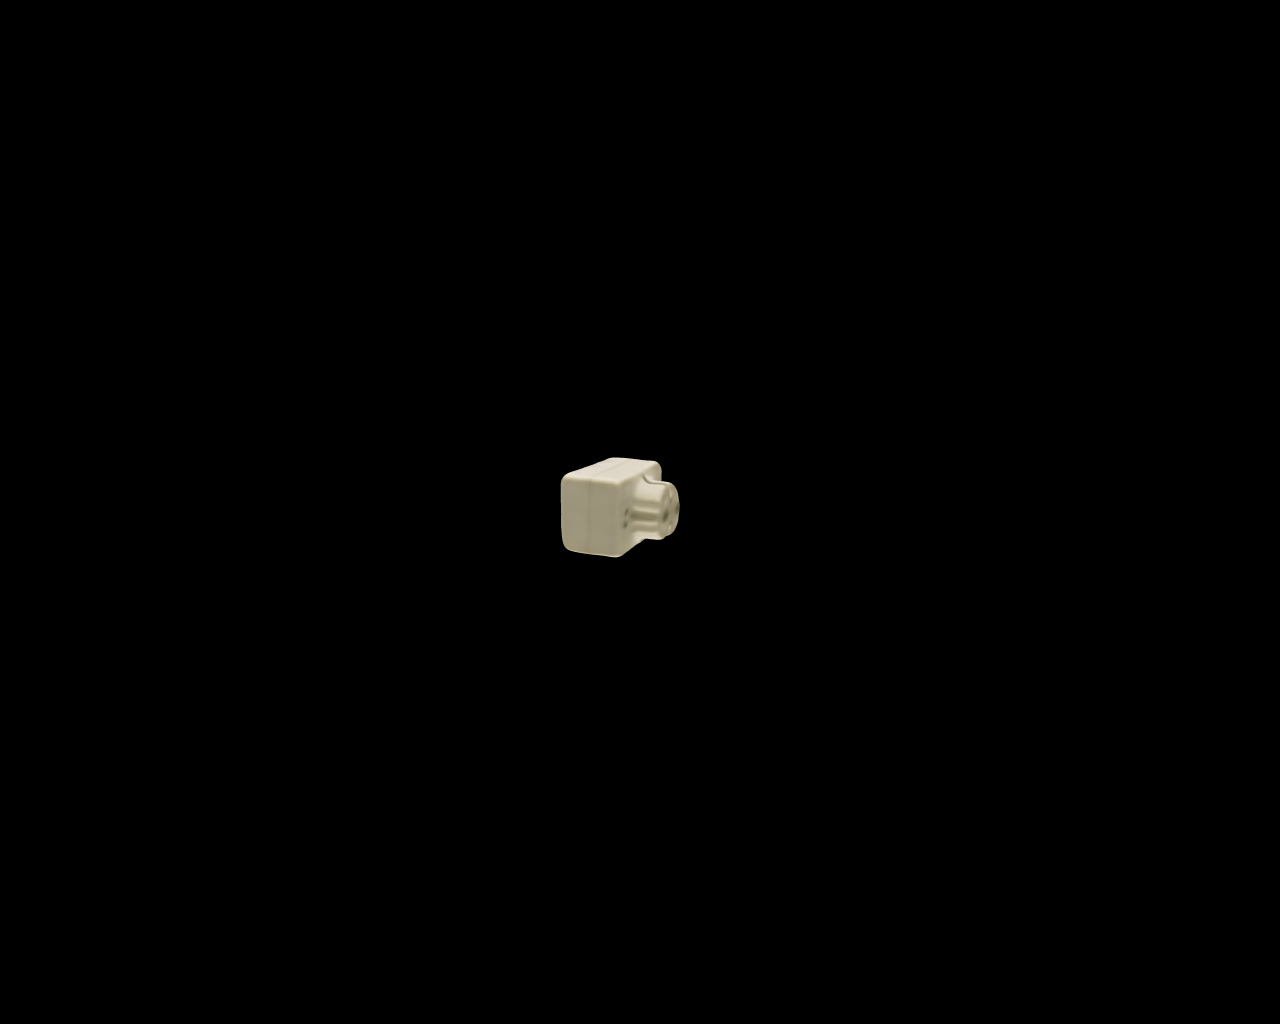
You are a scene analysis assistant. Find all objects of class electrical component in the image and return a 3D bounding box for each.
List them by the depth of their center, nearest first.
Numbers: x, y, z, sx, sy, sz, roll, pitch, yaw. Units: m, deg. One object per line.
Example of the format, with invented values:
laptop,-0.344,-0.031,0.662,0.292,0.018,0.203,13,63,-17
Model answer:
electrical component,0.001,-0.003,0.650,0.077,0.047,0.066,6,15,23
